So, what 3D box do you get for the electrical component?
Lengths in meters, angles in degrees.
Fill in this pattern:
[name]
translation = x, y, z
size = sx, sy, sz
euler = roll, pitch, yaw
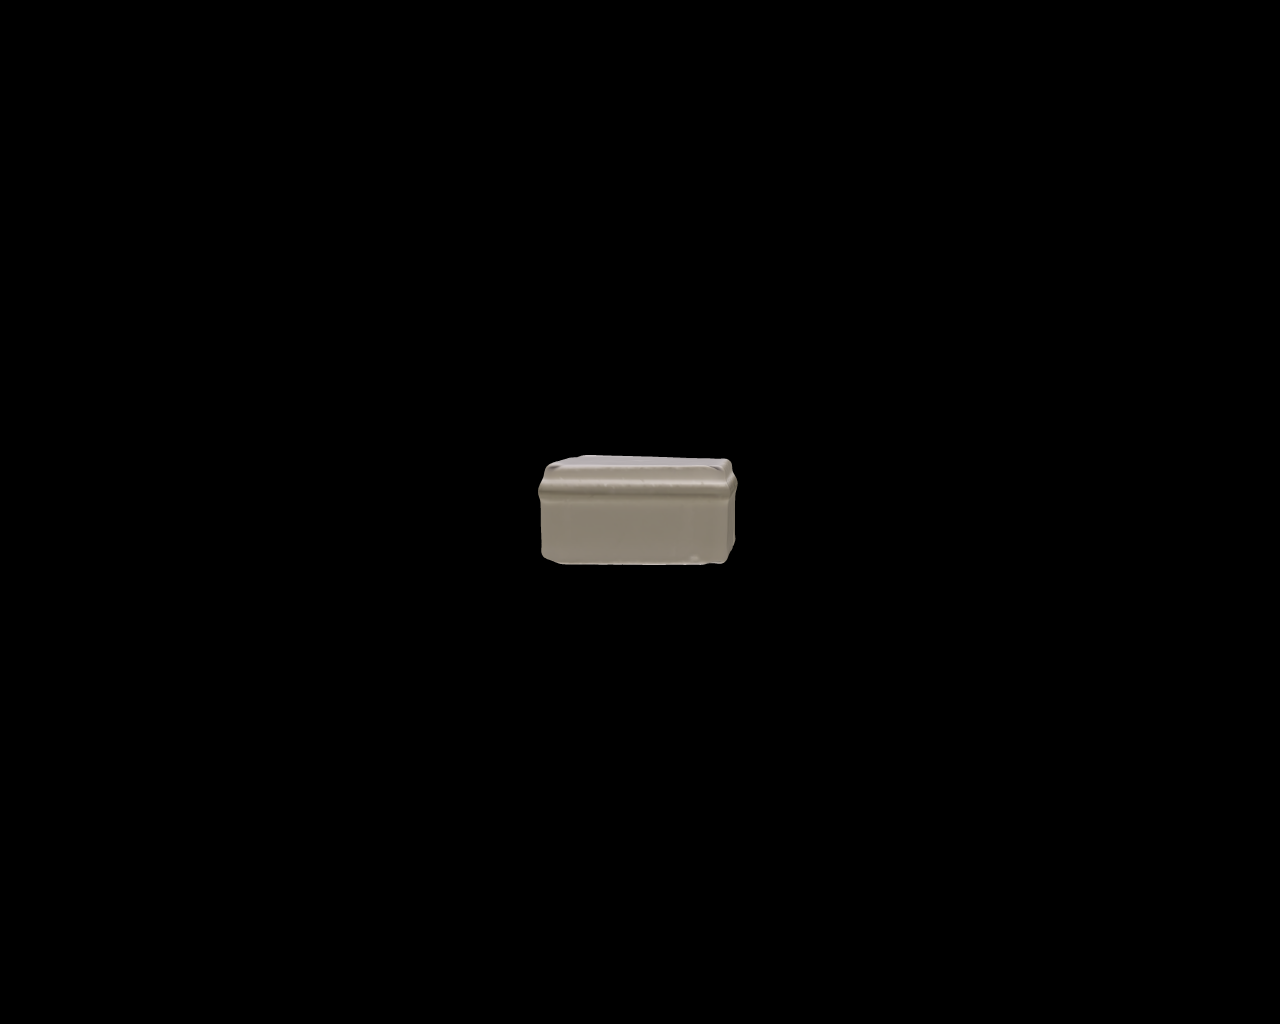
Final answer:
[electrical component]
translation = 0.001, -0.003, 0.650
size = 0.113, 0.057, 0.078
euler = 1, 8, 9
